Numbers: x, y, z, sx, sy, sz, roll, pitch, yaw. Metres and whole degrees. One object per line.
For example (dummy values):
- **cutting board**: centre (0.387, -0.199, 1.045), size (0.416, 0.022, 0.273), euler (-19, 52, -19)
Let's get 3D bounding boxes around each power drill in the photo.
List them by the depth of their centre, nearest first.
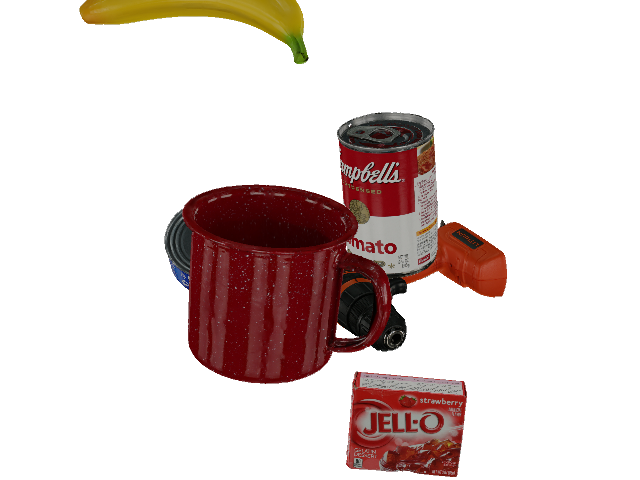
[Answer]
- **power drill**: centre (0.089, 0.042, 1.068), size (0.187, 0.057, 0.185), euler (-12, 28, -23)

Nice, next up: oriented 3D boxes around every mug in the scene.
- **mug**: centre (-0.018, 0.026, 0.573), size (0.117, 0.081, 0.093), euler (12, 24, 15)

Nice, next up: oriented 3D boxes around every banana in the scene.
- **banana**: centre (-0.094, -0.188, 0.853), size (0.198, 0.069, 0.037), euler (12, -41, 16)

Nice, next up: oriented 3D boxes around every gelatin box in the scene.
- **gelatin box**: centre (0.067, 0.145, 0.839), size (0.089, 0.073, 0.030), euler (5, 20, 2)

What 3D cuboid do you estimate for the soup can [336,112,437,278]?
- **soup can**: centre (0.049, -0.033, 0.766), size (0.068, 0.102, 0.068), euler (-4, 28, 2)

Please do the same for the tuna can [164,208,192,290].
- **tuna can**: centre (-0.090, 0.006, 0.926), size (0.086, 0.086, 0.034), euler (0, -36, 3)
